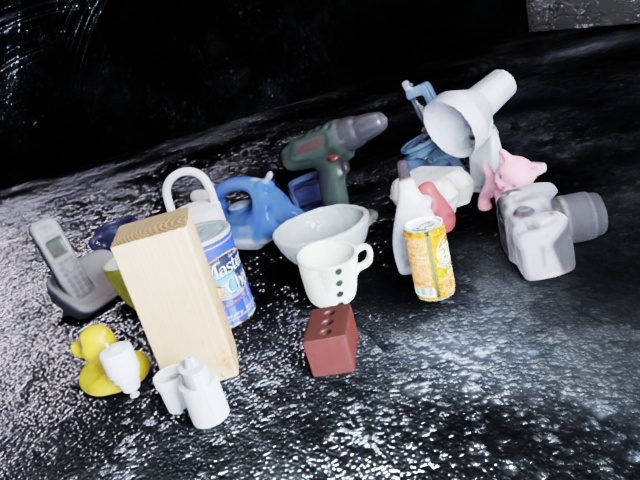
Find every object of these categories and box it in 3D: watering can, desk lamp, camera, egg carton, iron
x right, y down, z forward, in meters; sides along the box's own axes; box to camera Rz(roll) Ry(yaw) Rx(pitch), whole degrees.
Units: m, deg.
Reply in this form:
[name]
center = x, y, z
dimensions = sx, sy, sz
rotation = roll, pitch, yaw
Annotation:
[watering can]
center = -0.232, -0.043, 1.075
dimensions = 0.101, 0.194, 0.172
rotation = -23, 22, -19
[desk lamp]
center = 0.307, -0.196, 1.071
dimensions = 0.204, 0.214, 0.117
rotation = -26, 23, -25
[camera]
center = 0.322, -0.027, 0.789
dimensions = 0.136, 0.101, 0.143
rotation = -12, 21, 8
[egg carton]
center = 0.208, -0.094, 1.080
dimensions = 0.107, 0.069, 0.149
rotation = -31, 26, -36
[iron]
center = -0.167, -0.066, 1.163
dimensions = 0.257, 0.142, 0.119
rotation = 0, 26, 34

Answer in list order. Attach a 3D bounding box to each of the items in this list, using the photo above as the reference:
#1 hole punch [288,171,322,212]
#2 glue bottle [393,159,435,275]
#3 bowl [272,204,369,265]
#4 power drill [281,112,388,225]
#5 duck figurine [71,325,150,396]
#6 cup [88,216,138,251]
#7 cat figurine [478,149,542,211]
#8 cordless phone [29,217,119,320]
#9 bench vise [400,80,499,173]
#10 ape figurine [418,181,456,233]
[hole punch]
center = -0.020, -0.111, 1.246
dimensions = 0.108, 0.091, 0.101
rotation = -17, 21, -6
[glue bottle]
center = 0.136, -0.034, 0.831
dimensions = 0.078, 0.173, 0.037
rotation = -8, 22, 18
[bowl]
center = 0.009, 0.003, 0.961
dimensions = 0.167, 0.075, 0.167
rotation = -13, 21, 5
[power drill]
center = 0.041, -0.127, 1.082
dimensions = 0.228, 0.209, 0.076
rotation = -2, 25, 31
[duck figurine]
center = -0.284, 0.153, 0.764
dimensions = 0.104, 0.086, 0.077
rotation = -8, 22, 18
[cup]
center = -0.421, 0.014, 1.196
dimensions = 0.091, 0.095, 0.118
rotation = 0, 26, 34
[cat figurine]
center = 0.313, -0.102, 0.960
dimensions = 0.067, 0.118, 0.127
rotation = -20, 22, -13
[cordless phone]
center = -0.426, 0.034, 1.024
dimensions = 0.094, 0.185, 0.148
rotation = -3, 24, 28
[bench vise]
center = 0.257, -0.238, 1.201
dimensions = 0.207, 0.220, 0.121
rotation = -12, 21, 7
[ape figurine]
center = 0.186, -0.056, 0.966
dimensions = 0.075, 0.092, 0.078
rotation = 3, 27, 39
